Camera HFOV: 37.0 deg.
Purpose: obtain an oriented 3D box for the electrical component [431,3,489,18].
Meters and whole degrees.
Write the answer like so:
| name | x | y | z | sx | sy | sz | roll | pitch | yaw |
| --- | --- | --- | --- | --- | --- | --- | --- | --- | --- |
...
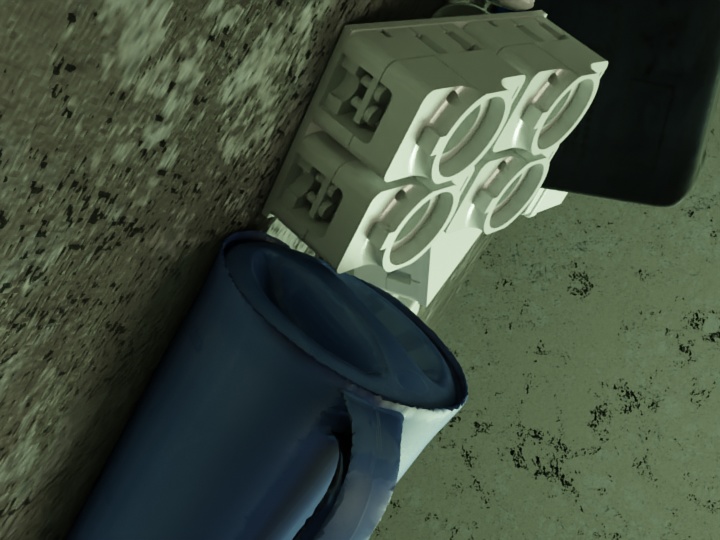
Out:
| name | x | y | z | sx | sy | sz | roll | pitch | yaw |
| --- | --- | --- | --- | --- | --- | --- | --- | --- | --- |
| electrical component | 0.046 | -0.106 | 0.641 | 0.079 | 0.043 | 0.077 | -53 | 171 | -25 |

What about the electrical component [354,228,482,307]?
| name | x | y | z | sx | sy | sz | roll | pitch | yaw |
| --- | --- | --- | --- | --- | --- | --- | --- | --- | --- |
| electrical component | 0.050 | -0.059 | 0.733 | 0.150 | 0.062 | 0.089 | -49 | 150 | -46 |

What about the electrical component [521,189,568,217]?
| name | x | y | z | sx | sy | sz | roll | pitch | yaw |
| --- | --- | --- | --- | --- | --- | --- | --- | --- | --- |
| electrical component | 0.160 | -0.126 | 1.011 | 0.056 | 0.108 | 0.108 | -20 | 150 | -36 |

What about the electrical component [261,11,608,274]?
| name | x | y | z | sx | sy | sz | roll | pitch | yaw |
| --- | --- | --- | --- | --- | --- | --- | --- | --- | --- |
| electrical component | 0.049 | -0.070 | 0.559 | 0.186 | 0.060 | 0.105 | -20 | 145 | -51 |

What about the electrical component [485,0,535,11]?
| name | x | y | z | sx | sy | sz | roll | pitch | yaw |
| --- | --- | --- | --- | --- | --- | --- | --- | --- | --- |
| electrical component | 0.085 | -0.179 | 0.600 | 0.062 | 0.048 | 0.048 | -66 | 171 | 12 |

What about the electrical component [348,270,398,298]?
| name | x | y | z | sx | sy | sz | roll | pitch | yaw |
| --- | --- | --- | --- | --- | --- | --- | --- | --- | --- |
| electrical component | -0.025 | 0.048 | 0.766 | 0.108 | 0.056 | 0.108 | -53 | 171 | -29 |

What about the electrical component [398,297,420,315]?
| name | x | y | z | sx | sy | sz | roll | pitch | yaw |
| --- | --- | --- | --- | --- | --- | --- | --- | --- | --- |
| electrical component | 0.015 | 0.031 | 0.934 | 0.061 | 0.062 | 0.096 | -56 | 172 | -11 |
